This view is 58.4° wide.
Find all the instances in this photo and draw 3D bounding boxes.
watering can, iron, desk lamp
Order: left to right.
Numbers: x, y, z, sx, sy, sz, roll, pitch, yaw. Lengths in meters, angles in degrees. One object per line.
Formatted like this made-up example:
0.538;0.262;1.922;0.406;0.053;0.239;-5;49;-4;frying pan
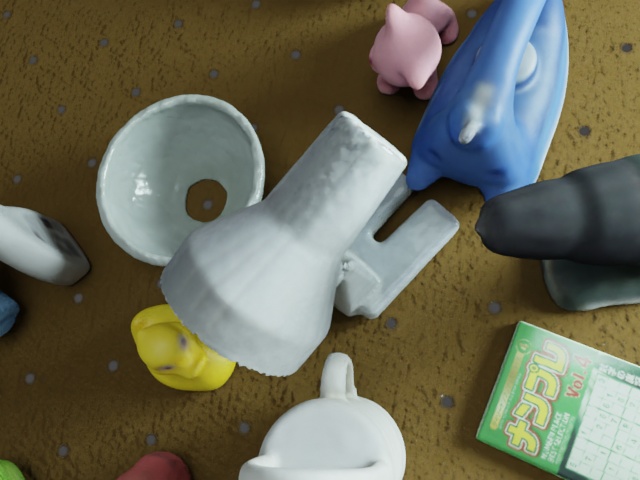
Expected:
0.004;0.002;0.445;0.117;0.214;0.203;42;88;18;desk lamp
0.007;0.173;0.411;0.101;0.194;0.173;-20;73;7;watering can
0.160;-0.159;0.490;0.118;0.141;0.258;20;81;16;iron

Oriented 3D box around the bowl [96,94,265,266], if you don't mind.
-0.124;-0.051;0.558;0.167;0.075;0.167;-3;76;11;bowl

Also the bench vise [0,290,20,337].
-0.418;0.020;0.525;0.207;0.220;0.121;18;81;16;bench vise

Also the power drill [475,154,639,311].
0.221;-0.002;0.403;0.229;0.209;0.075;-11;74;9;power drill

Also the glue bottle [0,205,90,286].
-0.288;-0.005;0.529;0.037;0.173;0.078;-40;72;0;glue bottle

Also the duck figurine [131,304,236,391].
-0.135;0.095;0.517;0.104;0.086;0.077;29;84;17;duck figurine

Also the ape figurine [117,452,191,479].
-0.150;0.223;0.486;0.077;0.092;0.076;20;81;16;ape figurine

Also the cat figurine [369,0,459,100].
0.084;-0.187;0.526;0.067;0.118;0.128;14;79;15;cat figurine
